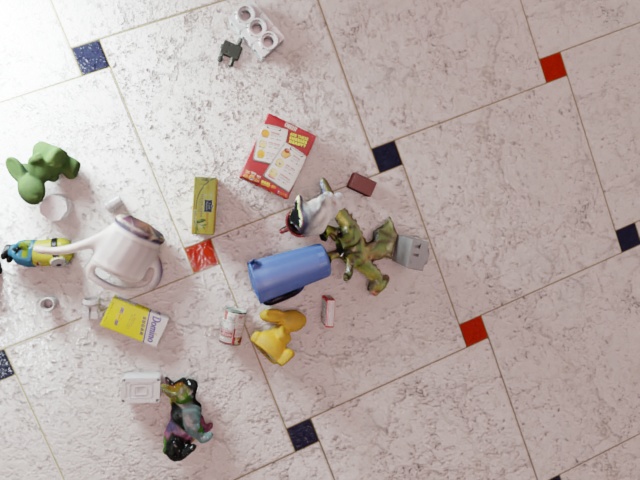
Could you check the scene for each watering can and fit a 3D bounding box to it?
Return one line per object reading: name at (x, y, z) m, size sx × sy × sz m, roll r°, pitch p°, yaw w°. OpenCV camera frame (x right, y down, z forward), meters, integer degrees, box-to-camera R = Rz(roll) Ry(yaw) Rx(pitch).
watering can at (-0.598, 0.025, 1.473) m, size 0.344 × 0.105 × 0.224 m, roll 30°, pitch 89°, yaw -29°

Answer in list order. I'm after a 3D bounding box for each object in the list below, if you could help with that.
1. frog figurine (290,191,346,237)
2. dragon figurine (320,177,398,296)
frog figurine at (0.005, -0.076, 1.506) m, size 0.160 × 0.125 × 0.134 m, roll -5°, pitch 127°, yaw -20°
dragon figurine at (0.135, -0.011, 1.639) m, size 0.244 × 0.122 × 0.408 m, roll -12°, pitch 97°, yaw -27°
